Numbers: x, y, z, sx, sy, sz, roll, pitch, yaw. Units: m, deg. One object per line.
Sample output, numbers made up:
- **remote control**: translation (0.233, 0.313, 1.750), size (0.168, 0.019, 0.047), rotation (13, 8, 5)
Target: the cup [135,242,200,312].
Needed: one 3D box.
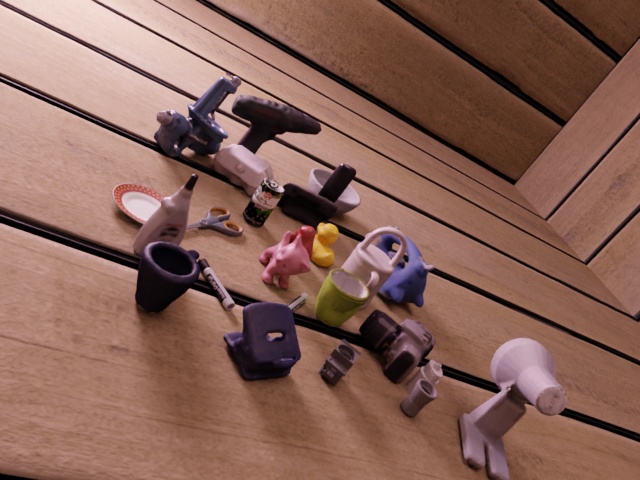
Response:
- **cup**: translation (-0.241, 0.061, 0.897), size (0.091, 0.095, 0.118), rotation (39, 24, 8)

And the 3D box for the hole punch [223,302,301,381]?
- **hole punch**: translation (-0.082, 0.162, 0.925), size (0.109, 0.091, 0.101), rotation (7, 37, -47)

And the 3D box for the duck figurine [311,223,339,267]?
- **duck figurine**: translation (0.012, 0.005, 1.340), size (0.078, 0.086, 0.104), rotation (16, 31, -37)

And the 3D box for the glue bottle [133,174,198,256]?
- **glue bottle**: translation (-0.251, -0.043, 0.978), size (0.078, 0.173, 0.037), rotation (-1, 42, -53)

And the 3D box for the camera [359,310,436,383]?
- **camera**: translation (0.158, 0.195, 1.166), size (0.136, 0.100, 0.143), rotation (41, 25, 12)

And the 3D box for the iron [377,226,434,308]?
- **iron**: translation (0.185, 0.044, 1.427), size (0.119, 0.141, 0.257), rotation (15, 31, -38)

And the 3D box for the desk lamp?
- **desk lamp**: translation (0.371, 0.314, 1.090), size (0.118, 0.213, 0.203), rotation (32, 24, -7)

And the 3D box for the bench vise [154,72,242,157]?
- **bench vise**: translation (-0.273, -0.290, 1.340), size (0.121, 0.219, 0.208), rotation (38, 24, 6)

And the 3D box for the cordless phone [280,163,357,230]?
- **cordless phone**: translation (-0.005, -0.134, 1.449), size (0.148, 0.185, 0.094), rotation (24, 26, -23)

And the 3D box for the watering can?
- **watering can**: translation (0.113, 0.046, 1.264), size (0.101, 0.194, 0.172), rotation (18, 29, -34)

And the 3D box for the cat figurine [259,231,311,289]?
- **cat figurine**: translation (-0.063, 0.034, 1.150), size (0.067, 0.117, 0.127), rotation (22, 27, -27)

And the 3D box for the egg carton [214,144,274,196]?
- **egg carton**: translation (-0.189, -0.176, 1.427), size (0.150, 0.069, 0.107), rotation (35, 24, -1)

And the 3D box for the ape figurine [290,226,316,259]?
- **ape figurine**: translation (-0.042, 0.006, 1.259), size (0.076, 0.092, 0.078), rotation (34, 24, -4)

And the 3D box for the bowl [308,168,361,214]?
- **bowl**: translation (0.028, -0.125, 1.610), size (0.168, 0.074, 0.167), rotation (29, 25, -15)

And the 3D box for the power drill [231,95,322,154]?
- **power drill**: translation (-0.140, -0.267, 1.487), size (0.230, 0.208, 0.075), rotation (25, 26, -22)
